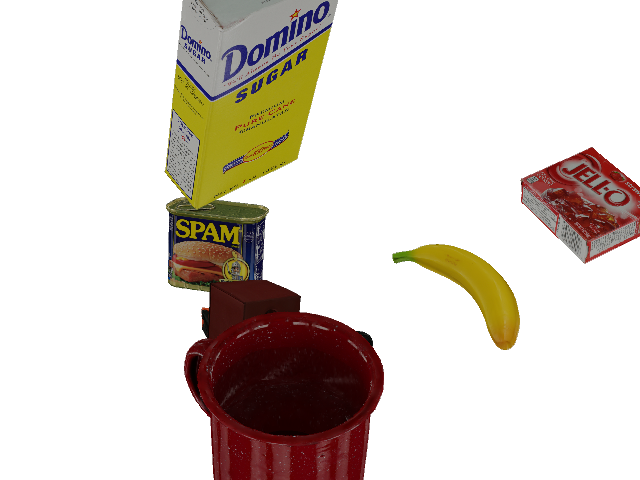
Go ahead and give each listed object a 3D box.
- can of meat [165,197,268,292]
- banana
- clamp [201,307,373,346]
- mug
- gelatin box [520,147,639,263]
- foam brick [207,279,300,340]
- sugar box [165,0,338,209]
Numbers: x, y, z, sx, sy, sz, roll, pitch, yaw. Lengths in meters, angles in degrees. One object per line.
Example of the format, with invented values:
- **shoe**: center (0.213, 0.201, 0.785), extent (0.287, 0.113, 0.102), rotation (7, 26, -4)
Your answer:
- **can of meat**: center (-0.107, 0.006, 1.092), extent (0.102, 0.084, 0.057), rotation (7, 17, 13)
- **banana**: center (0.157, 0.050, 1.117), extent (0.069, 0.037, 0.198), rotation (-35, 39, -12)
- **clamp**: center (-0.066, 0.121, 1.246), extent (0.210, 0.036, 0.164), rotation (13, 21, 29)
- **mug**: center (-0.026, 0.093, 0.560), extent (0.117, 0.081, 0.093), rotation (24, 43, 26)
- **gelatin box**: center (0.216, -0.031, 0.861), extent (0.073, 0.030, 0.089), rotation (-24, 47, -16)
- **foam brick**: center (-0.052, 0.073, 0.811), extent (0.052, 0.078, 0.051), rotation (-5, 15, -35)
- **sugar box**: center (-0.046, -0.101, 0.681), extent (0.093, 0.048, 0.176), rotation (-30, -21, -27)
